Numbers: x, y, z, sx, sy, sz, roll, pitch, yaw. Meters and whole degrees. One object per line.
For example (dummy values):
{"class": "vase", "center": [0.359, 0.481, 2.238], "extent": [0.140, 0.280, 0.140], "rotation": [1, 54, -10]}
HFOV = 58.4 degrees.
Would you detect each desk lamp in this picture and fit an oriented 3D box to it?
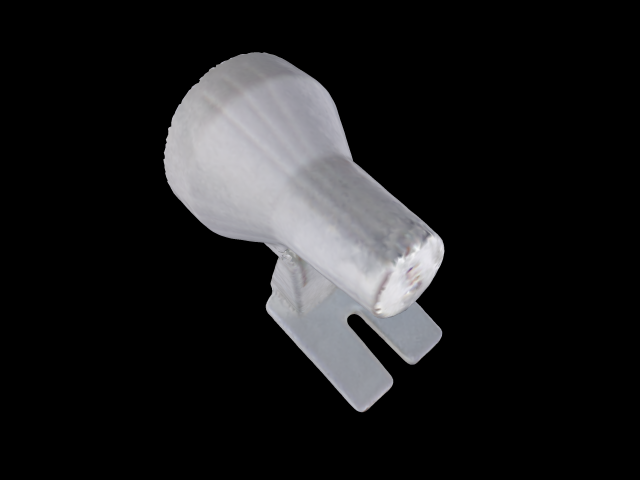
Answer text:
{"class": "desk lamp", "center": [0.004, 0.001, 0.400], "extent": [0.118, 0.213, 0.203], "rotation": [-41, 74, -14]}
